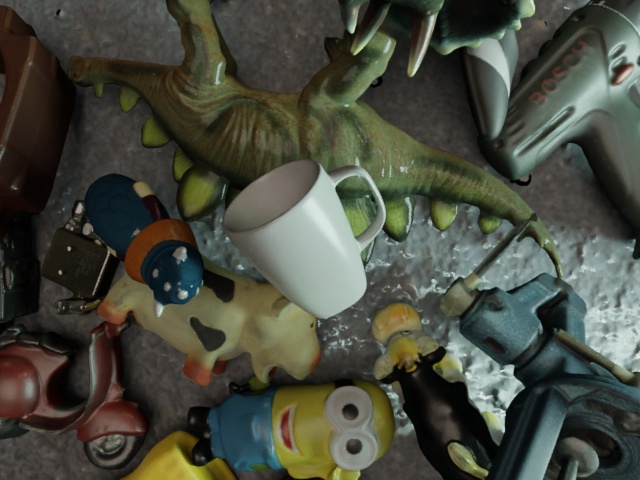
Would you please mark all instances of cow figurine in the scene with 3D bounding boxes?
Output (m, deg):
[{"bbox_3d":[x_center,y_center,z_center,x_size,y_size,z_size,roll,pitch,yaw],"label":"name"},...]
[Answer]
[{"bbox_3d":[-0.085,0.061,0.486,0.195,0.085,0.127,31,95,9],"label":"cow figurine"},{"bbox_3d":[0.095,0.135,0.462,0.068,0.098,0.167,-34,89,12],"label":"cow figurine"}]

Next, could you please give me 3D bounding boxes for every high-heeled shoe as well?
[{"bbox_3d":[0.185,-0.203,0.438,0.145,0.086,0.248,-5,77,19],"label":"high-heeled shoe"}]

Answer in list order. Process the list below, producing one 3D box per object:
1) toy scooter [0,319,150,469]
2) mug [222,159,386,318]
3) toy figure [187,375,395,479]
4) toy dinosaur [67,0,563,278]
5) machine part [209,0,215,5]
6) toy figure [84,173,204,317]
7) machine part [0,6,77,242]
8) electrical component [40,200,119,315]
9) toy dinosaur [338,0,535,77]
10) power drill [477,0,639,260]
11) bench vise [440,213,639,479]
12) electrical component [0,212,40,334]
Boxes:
[{"bbox_3d":[-0.242,0.127,0.507,0.184,0.075,0.135,15,92,2],"label":"toy scooter"},{"bbox_3d":[-0.001,-0.001,0.403,0.109,0.081,0.107,-32,121,-3],"label":"mug"},{"bbox_3d":[-0.024,0.164,0.484,0.180,0.089,0.082,-9,103,15],"label":"toy figure"},{"bbox_3d":[-0.003,-0.082,0.467,0.472,0.105,0.198,13,101,4],"label":"toy dinosaur"},{"bbox_3d":[-0.064,-0.257,0.477,0.139,0.084,0.039,-24,51,12],"label":"machine part"},{"bbox_3d":[-0.137,-0.001,0.431,0.155,0.058,0.064,40,136,32],"label":"toy figure"},{"bbox_3d":[-0.336,-0.102,0.474,0.202,0.087,0.201,2,70,7],"label":"machine part"},{"bbox_3d":[-0.227,0.021,0.515,0.078,0.045,0.102,29,94,3],"label":"electrical component"},{"bbox_3d":[0.080,-0.274,0.403,0.131,0.405,0.192,7,134,-2],"label":"toy dinosaur"},{"bbox_3d":[0.268,-0.102,0.446,0.232,0.086,0.207,-40,92,7],"label":"power drill"},{"bbox_3d":[0.162,0.126,0.380,0.223,0.240,0.129,47,134,3],"label":"bench vise"},{"bbox_3d":[-0.340,0.032,0.522,0.115,0.058,0.134,2,91,8],"label":"electrical component"}]
